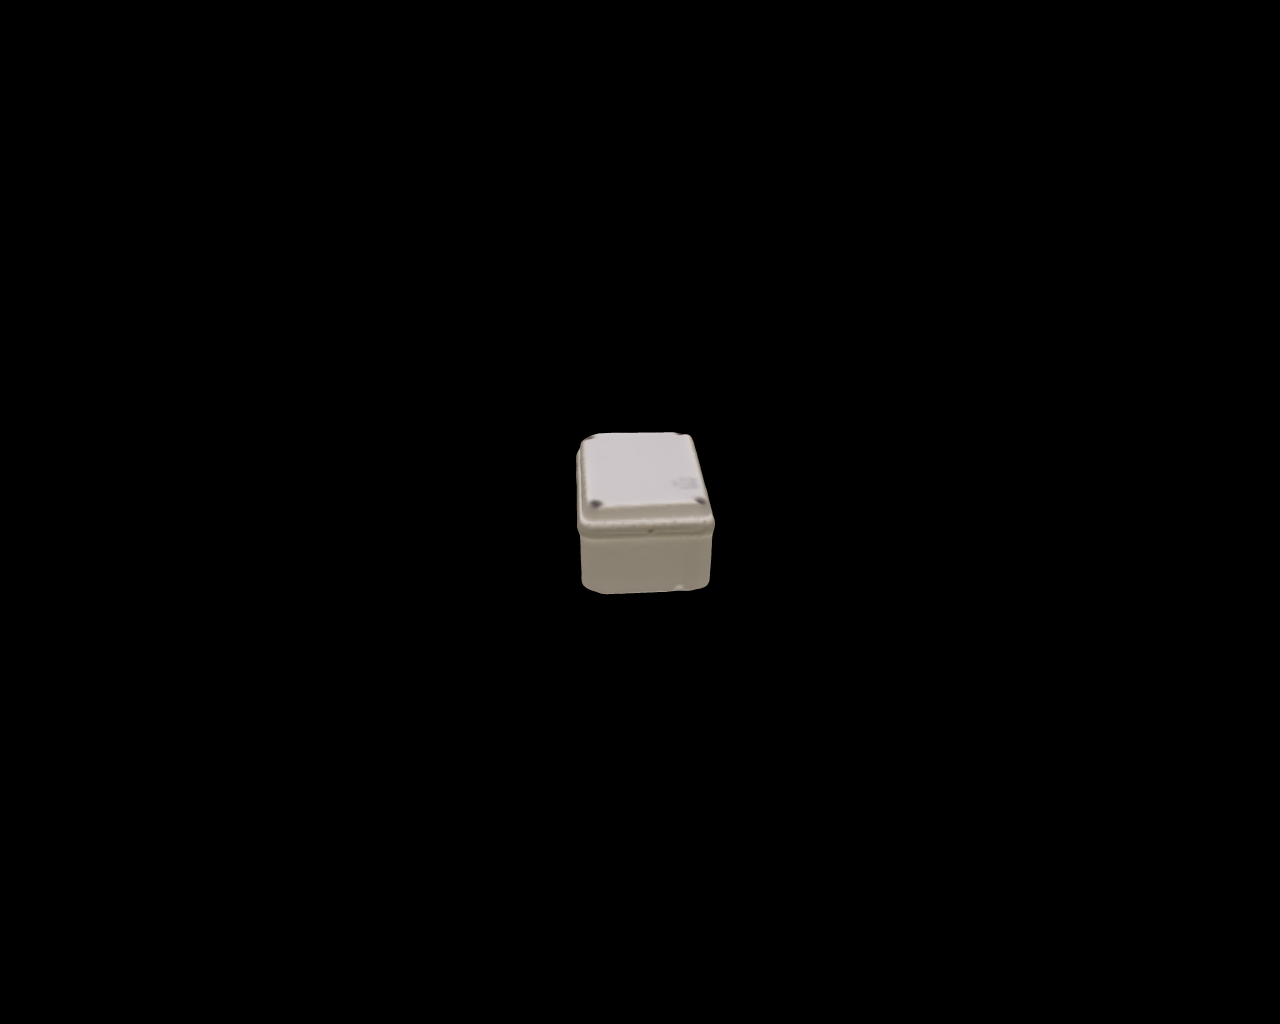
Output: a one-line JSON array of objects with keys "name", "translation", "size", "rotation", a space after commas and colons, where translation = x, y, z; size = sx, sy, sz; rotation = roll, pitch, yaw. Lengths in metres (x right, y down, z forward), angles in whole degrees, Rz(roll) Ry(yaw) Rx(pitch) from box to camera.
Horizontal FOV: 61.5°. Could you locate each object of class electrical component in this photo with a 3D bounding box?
[{"name": "electrical component", "translation": [0.001, -0.003, 0.650], "size": [0.078, 0.057, 0.113], "rotation": [-2, 27, -3]}]
